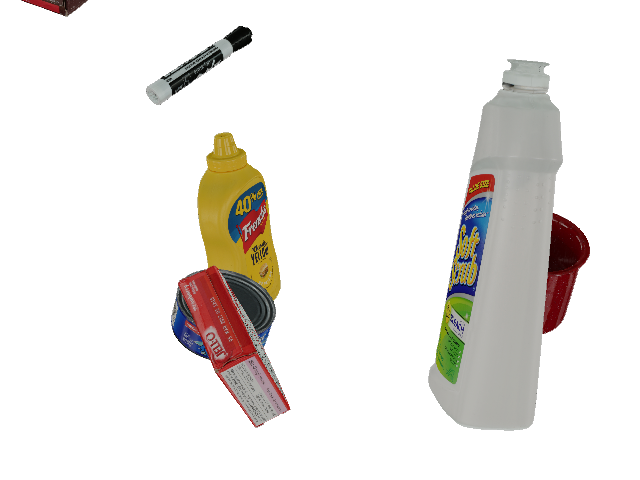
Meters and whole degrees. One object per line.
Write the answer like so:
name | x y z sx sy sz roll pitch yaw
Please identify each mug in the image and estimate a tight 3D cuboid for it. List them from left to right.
mug | 0.180 0.024 0.963 0.093 0.081 0.117 -18 44 -24

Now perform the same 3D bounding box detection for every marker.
marker | -0.108 -0.161 0.970 0.121 0.020 0.020 -40 22 -28

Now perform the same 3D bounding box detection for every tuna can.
tuna can | -0.083 0.064 0.907 0.086 0.034 0.086 13 34 -9

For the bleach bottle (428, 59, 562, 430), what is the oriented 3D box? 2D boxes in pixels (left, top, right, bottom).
bleach bottle | 0.127 0.000 0.750 0.068 0.251 0.102 3 14 -7

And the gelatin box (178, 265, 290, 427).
gelatin box | -0.055 0.069 0.685 0.030 0.073 0.089 -27 -35 -2

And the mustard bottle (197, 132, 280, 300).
mustard bottle | -0.088 -0.020 1.117 0.058 0.191 0.096 6 26 29

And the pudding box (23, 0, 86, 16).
pudding box | -0.202 -0.217 0.800 0.090 0.039 0.113 21 38 7
